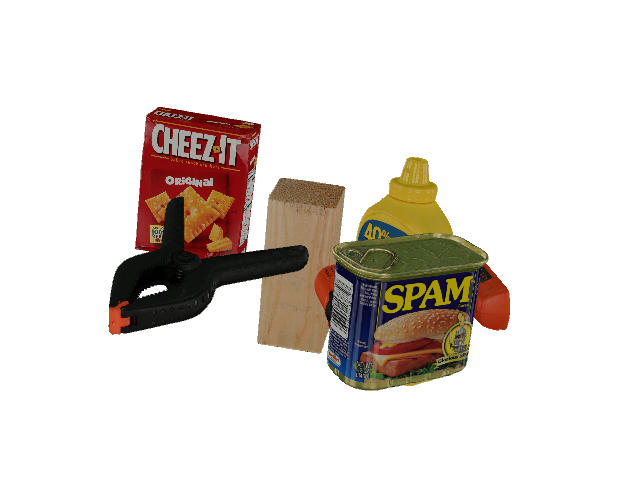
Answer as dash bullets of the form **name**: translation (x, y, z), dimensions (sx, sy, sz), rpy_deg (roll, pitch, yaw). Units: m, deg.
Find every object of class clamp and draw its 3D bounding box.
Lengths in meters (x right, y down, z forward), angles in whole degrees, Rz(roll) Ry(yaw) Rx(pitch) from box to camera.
- **clamp**: translation (-0.134, 0.024, 1.008), dimensions (0.165, 0.036, 0.209), rpy_deg (25, 37, 29)

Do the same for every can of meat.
- **can of meat**: translation (0.055, 0.046, 0.706), dimensions (0.101, 0.084, 0.058), rpy_deg (-6, 23, -29)

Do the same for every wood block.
- **wood block**: translation (-0.026, 0.032, 1.411), dimensions (0.090, 0.206, 0.090), rpy_deg (8, 23, 6)

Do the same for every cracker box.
- **cracker box**: translation (-0.186, -0.080, 1.608), dimensions (0.164, 0.214, 0.072), rpy_deg (10, 20, 6)

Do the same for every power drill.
- **power drill**: translation (0.099, 0.071, 1.121), dimensions (0.187, 0.057, 0.184), rpy_deg (-7, 29, -13)

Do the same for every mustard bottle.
- **mustard bottle**: translation (0.071, 0.023, 0.926), dimensions (0.058, 0.192, 0.096), rpy_deg (-7, 22, -41)
